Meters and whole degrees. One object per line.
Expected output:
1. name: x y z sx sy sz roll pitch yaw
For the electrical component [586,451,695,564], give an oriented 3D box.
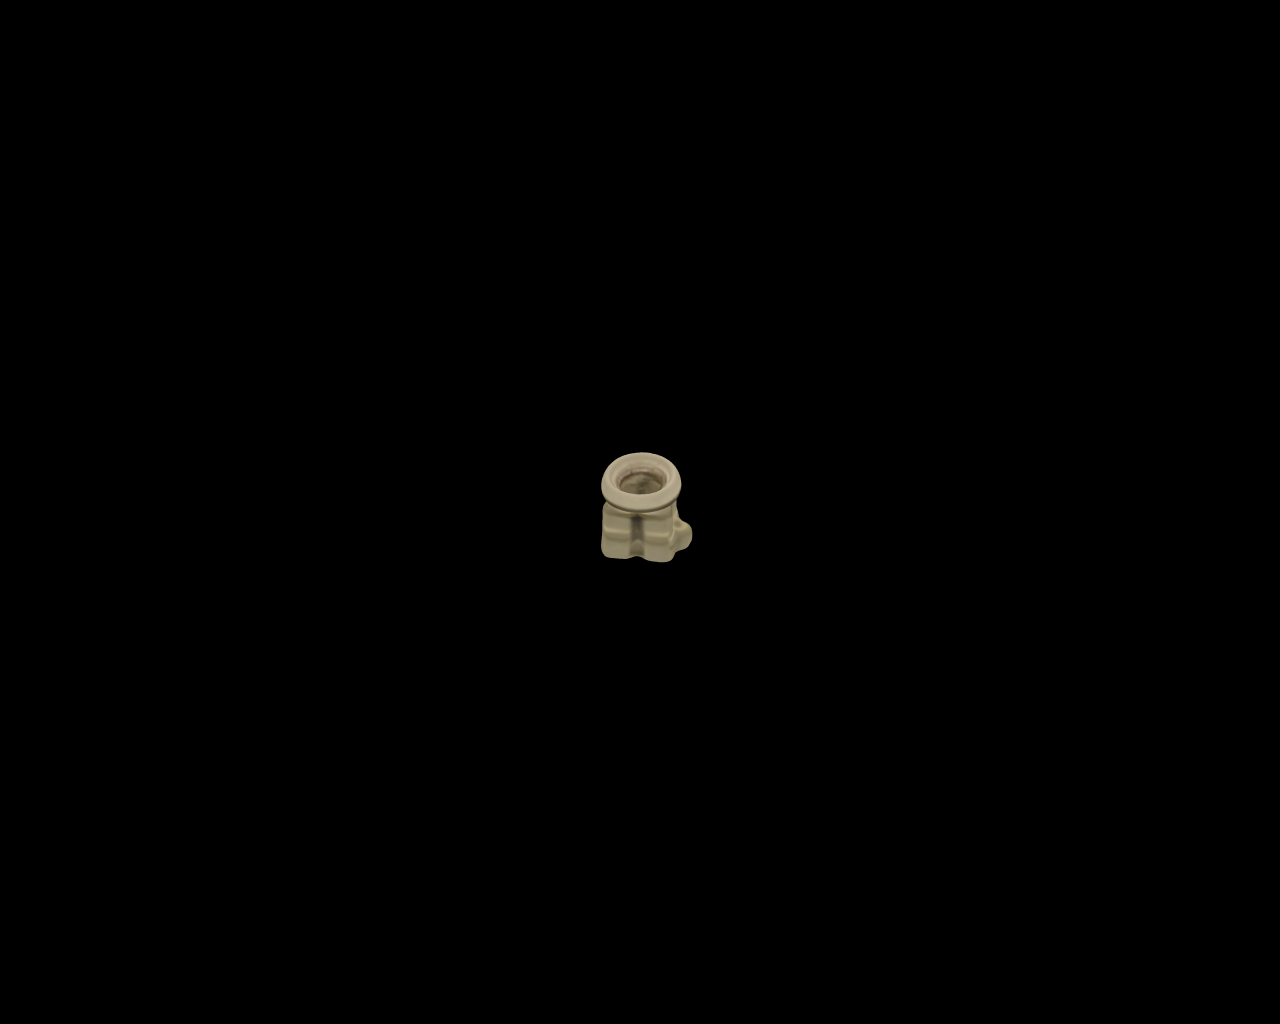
1. electrical component: 0.001 -0.003 0.650 0.066 0.055 0.048 4 40 4
